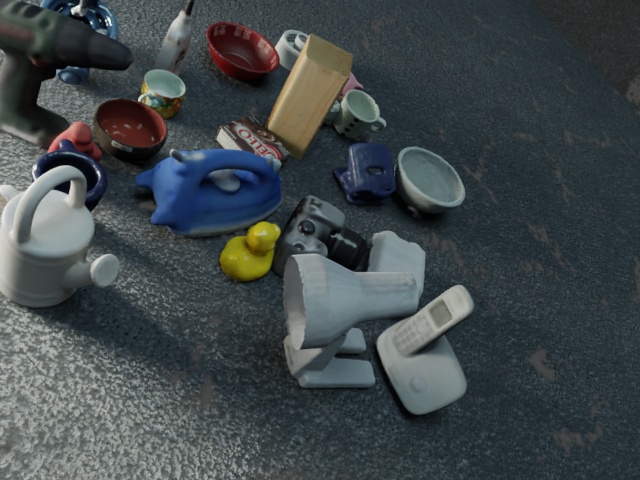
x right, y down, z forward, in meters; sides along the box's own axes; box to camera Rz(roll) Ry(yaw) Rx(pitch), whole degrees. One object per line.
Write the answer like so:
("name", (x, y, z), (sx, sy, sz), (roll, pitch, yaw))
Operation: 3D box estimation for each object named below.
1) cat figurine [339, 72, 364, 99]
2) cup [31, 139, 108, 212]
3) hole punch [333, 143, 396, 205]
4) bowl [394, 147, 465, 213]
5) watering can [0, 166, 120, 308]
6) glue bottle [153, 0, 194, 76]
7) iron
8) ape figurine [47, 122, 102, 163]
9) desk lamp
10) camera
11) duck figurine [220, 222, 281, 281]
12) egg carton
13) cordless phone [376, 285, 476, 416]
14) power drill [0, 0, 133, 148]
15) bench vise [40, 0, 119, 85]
("cat figurine", (0.026, -0.349, 1.257), (0.127, 0.117, 0.067), (44, 43, 8))
("cup", (-0.347, -0.070, 0.781), (0.092, 0.095, 0.117), (0, 54, -34))
("hole punch", (0.099, -0.130, 1.132), (0.109, 0.091, 0.101), (-4, 56, -36))
("bowl", (0.218, -0.113, 1.208), (0.168, 0.074, 0.167), (18, 45, -19))
("watering can", (-0.313, -0.008, 0.675), (0.173, 0.194, 0.101), (25, 43, -13))
("glue bottle", (-0.259, -0.362, 1.038), (0.037, 0.173, 0.078), (30, 43, -8))
("iron", (-0.144, -0.094, 0.902), (0.259, 0.141, 0.118), (-9, 59, -38))
("ape figurine", (-0.355, -0.132, 0.832), (0.078, 0.092, 0.076), (0, 54, -34))
("desk lamp", (0.024, 0.110, 0.781), (0.204, 0.213, 0.118), (7, 50, -28))
("camera", (0.009, 0.003, 0.947), (0.137, 0.100, 0.143), (28, 43, -10))
("duck figurine", (-0.101, 0.010, 0.880), (0.077, 0.086, 0.105), (45, 43, 9))
("egg carton", (0.130, 0.055, 1.005), (0.107, 0.069, 0.150), (26, 43, -12))
("cordless phone", (0.178, 0.164, 0.856), (0.094, 0.185, 0.147), (-6, 57, -36))
("power drill", (-0.394, -0.237, 0.812), (0.230, 0.208, 0.075), (24, 44, -14))
("bench vise", (-0.401, -0.397, 0.940), (0.122, 0.219, 0.207), (-9, 59, -38))
